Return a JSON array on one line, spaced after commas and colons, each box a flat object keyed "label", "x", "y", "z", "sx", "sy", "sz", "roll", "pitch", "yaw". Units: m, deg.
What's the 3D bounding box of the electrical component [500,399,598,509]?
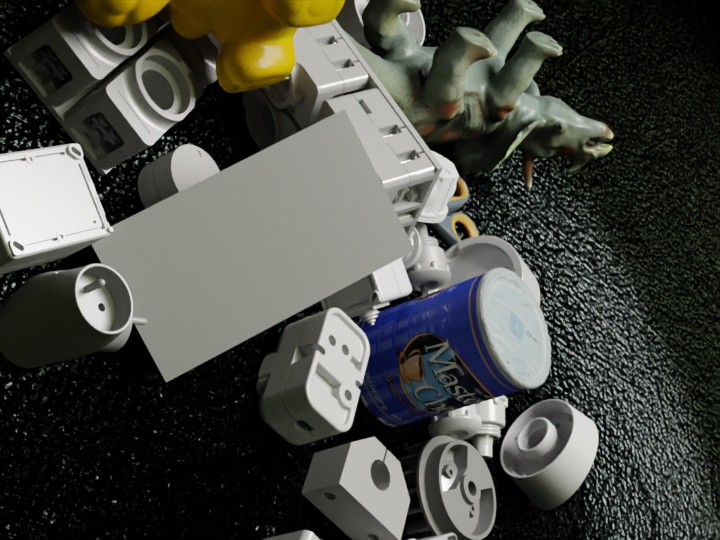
[{"label": "electrical component", "x": 0.187, "y": 0.178, "z": 1.047, "sx": 0.064, "sy": 0.099, "sz": 0.099, "roll": 42, "pitch": 42, "yaw": -24}]

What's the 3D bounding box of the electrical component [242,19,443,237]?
[{"label": "electrical component", "x": -0.024, "y": -0.107, "z": 0.847, "sx": 0.060, "sy": 0.105, "sz": 0.186, "roll": -19, "pitch": 62, "yaw": -29}]

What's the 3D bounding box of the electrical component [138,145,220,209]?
[{"label": "electrical component", "x": -0.093, "y": -0.036, "z": 0.797, "sx": 0.138, "sy": 0.074, "sz": 0.052, "roll": 51, "pitch": 38, "yaw": -24}]

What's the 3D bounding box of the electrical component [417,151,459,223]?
[{"label": "electrical component", "x": 0.051, "y": -0.082, "z": 1.010, "sx": 0.080, "sy": 0.051, "sz": 0.080, "roll": 19, "pitch": 24, "yaw": -9}]

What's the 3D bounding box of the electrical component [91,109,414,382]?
[{"label": "electrical component", "x": -0.074, "y": -0.018, "z": 0.732, "sx": 0.105, "sy": 0.186, "sz": 0.060, "roll": 63, "pitch": -8, "yaw": -8}]

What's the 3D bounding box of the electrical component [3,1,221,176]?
[{"label": "electrical component", "x": -0.158, "y": -0.168, "z": 0.793, "sx": 0.105, "sy": 0.060, "sz": 0.186, "roll": 54, "pitch": 36, "yaw": -20}]

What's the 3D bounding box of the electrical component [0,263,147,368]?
[{"label": "electrical component", "x": -0.167, "y": 0.030, "z": 0.657, "sx": 0.079, "sy": 0.077, "sz": 0.044, "roll": 13, "pitch": 62, "yaw": -53}]

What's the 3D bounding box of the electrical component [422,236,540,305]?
[{"label": "electrical component", "x": 0.120, "y": 0.028, "z": 1.031, "sx": 0.060, "sy": 0.108, "sz": 0.108, "roll": 37, "pitch": 44, "yaw": -46}]

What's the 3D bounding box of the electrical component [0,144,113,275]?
[{"label": "electrical component", "x": -0.210, "y": -0.033, "z": 0.645, "sx": 0.096, "sy": 0.061, "sz": 0.061, "roll": -22, "pitch": 90, "yaw": -56}]

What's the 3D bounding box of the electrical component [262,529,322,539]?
[{"label": "electrical component", "x": -0.033, "y": 0.228, "z": 0.754, "sx": 0.089, "sy": 0.050, "sz": 0.055, "roll": 51, "pitch": 38, "yaw": -24}]

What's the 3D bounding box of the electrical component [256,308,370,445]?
[{"label": "electrical component", "x": -0.037, "y": 0.082, "z": 0.822, "sx": 0.053, "sy": 0.059, "sz": 0.095, "roll": 46, "pitch": 40, "yaw": -29}]

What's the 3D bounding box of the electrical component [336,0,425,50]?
[{"label": "electrical component", "x": 0.017, "y": -0.248, "z": 1.096, "sx": 0.099, "sy": 0.064, "sz": 0.099, "roll": 16, "pitch": 61, "yaw": -33}]

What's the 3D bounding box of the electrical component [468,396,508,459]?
[{"label": "electrical component", "x": 0.115, "y": 0.146, "z": 1.011, "sx": 0.048, "sy": 0.048, "sz": 0.062, "roll": 25, "pitch": 60, "yaw": -46}]

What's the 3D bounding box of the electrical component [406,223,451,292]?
[{"label": "electrical component", "x": 0.059, "y": -0.013, "z": 1.018, "sx": 0.048, "sy": 0.048, "sz": 0.062, "roll": 20, "pitch": 54, "yaw": -48}]

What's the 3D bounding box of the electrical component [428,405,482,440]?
[{"label": "electrical component", "x": 0.083, "y": 0.122, "z": 0.981, "sx": 0.048, "sy": 0.048, "sz": 0.062, "roll": 29, "pitch": 43, "yaw": -43}]

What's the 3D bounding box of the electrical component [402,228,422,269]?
[{"label": "electrical component", "x": 0.025, "y": -0.024, "z": 0.972, "sx": 0.055, "sy": 0.048, "sz": 0.066, "roll": 17, "pitch": 100, "yaw": -57}]

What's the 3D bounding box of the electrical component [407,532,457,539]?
[{"label": "electrical component", "x": 0.038, "y": 0.266, "z": 0.826, "sx": 0.109, "sy": 0.056, "sz": 0.108, "roll": 3, "pitch": 69, "yaw": -53}]

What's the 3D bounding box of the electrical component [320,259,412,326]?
[{"label": "electrical component", "x": 0.000, "y": 0.000, "z": 0.916, "sx": 0.061, "sy": 0.062, "sz": 0.096, "roll": -13, "pitch": 83, "yaw": -56}]
